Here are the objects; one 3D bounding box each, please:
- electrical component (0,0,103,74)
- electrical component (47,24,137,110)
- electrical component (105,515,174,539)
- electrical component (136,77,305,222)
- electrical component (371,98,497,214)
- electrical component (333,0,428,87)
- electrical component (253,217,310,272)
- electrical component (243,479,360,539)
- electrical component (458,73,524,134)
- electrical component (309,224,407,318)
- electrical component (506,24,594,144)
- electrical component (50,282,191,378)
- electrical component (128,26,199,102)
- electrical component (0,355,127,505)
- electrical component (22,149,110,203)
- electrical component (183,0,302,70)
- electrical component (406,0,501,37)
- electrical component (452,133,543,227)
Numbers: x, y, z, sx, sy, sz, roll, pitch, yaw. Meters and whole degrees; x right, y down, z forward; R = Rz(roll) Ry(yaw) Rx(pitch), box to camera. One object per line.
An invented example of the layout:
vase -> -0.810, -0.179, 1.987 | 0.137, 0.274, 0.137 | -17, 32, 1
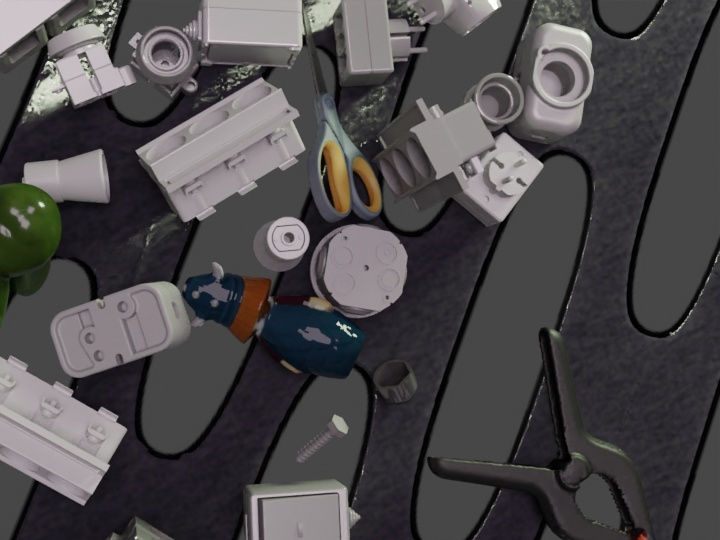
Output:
electrical component -> -0.260, -0.241, 0.867 | 0.150, 0.062, 0.089 | -41, 94, -11
electrical component -> -0.224, -0.167, 0.878 | 0.066, 0.048, 0.055 | -25, 98, -12
electrical component -> -0.175, 0.244, 0.803 | 0.062, 0.150, 0.089 | 35, 80, -8
electrical component -> -0.111, -0.097, 0.882 | 0.121, 0.079, 0.063 | -33, 123, -12
electrical component -> 0.061, -0.097, 0.892 | 0.063, 0.121, 0.078 | -29, 92, -15
electrical component -> 0.021, -0.197, 0.928 | 0.077, 0.047, 0.065 | -5, 87, -12
electrical component -> -0.063, -0.023, 0.889 | 0.044, 0.065, 0.044 | 1, 85, -11
electrical component -> -0.045, 0.207, 0.878 | 0.096, 0.061, 0.061 | -2, 86, -12
electrical component -> 0.113, -0.144, 0.939 | 0.045, 0.055, 0.045 | 1, 86, -12
electrical component -> 0.000, 0.000, 0.908 | 0.080, 0.051, 0.080 | 1, 86, -12
electrical component -> 0.169, -0.165, 0.950 | 0.054, 0.059, 0.095 | 10, 84, -11
electrical component -> -0.187, 0.046, 0.854 | 0.095, 0.059, 0.053 | -19, 89, 9
electrical component -> -0.160, -0.172, 0.885 | 0.066, 0.055, 0.048 | 38, 79, -7
electrical component -> -0.250, 0.123, 0.840 | 0.121, 0.078, 0.063 | 31, 59, -8
electrical component -> -0.239, -0.072, 0.870 | 0.065, 0.044, 0.044 | -7, 87, -7
electrical component -> -0.099, -0.207, 0.897 | 0.096, 0.062, 0.061 | 0, 85, -12
electrical component -> 0.072, -0.240, 0.939 | 0.079, 0.043, 0.077 | -39, 94, -30
electrical component -> 0.123, -0.080, 0.926 | 0.047, 0.077, 0.065 | 39, 79, -6
